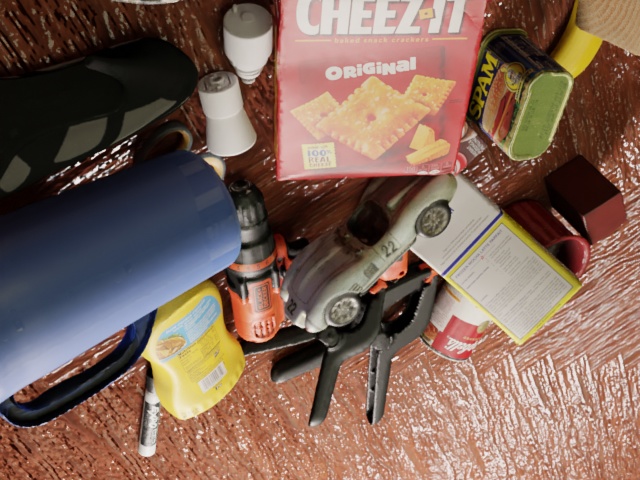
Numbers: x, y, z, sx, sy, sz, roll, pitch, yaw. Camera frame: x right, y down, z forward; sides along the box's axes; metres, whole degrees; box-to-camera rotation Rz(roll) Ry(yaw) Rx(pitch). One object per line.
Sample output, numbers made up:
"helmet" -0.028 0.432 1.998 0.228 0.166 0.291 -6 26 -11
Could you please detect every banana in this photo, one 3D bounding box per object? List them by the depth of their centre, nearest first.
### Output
"banana" 0.252 -0.226 1.022 0.069 0.037 0.198 -12 131 -31

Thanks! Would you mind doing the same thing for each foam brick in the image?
"foam brick" 0.293 -0.045 1.175 0.051 0.078 0.053 -32 137 -3

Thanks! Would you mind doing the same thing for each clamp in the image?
"clamp" -0.002 0.098 1.125 0.120 0.039 0.171 36 87 -11
"clamp" 0.066 0.113 1.192 0.210 0.036 0.164 -47 127 8

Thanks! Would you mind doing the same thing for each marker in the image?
"marker" -0.176 0.178 1.114 0.020 0.020 0.121 -8 130 -27

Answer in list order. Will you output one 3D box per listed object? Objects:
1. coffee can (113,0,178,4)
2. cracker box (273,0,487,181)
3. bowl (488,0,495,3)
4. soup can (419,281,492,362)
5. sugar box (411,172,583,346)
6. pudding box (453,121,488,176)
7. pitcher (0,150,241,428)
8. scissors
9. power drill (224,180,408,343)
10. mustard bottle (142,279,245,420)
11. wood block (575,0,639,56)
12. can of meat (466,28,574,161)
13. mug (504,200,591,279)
"coffee can" -0.120 -0.247 0.724 0.102 0.103 0.140 -15 133 -21
"cracker box" 0.044 -0.146 0.885 0.164 0.072 0.214 -2 139 -5
"bowl" 0.121 -0.275 0.885 0.162 0.055 0.162 -17 133 -19
"soup can" 0.163 0.077 1.205 0.068 0.069 0.102 8 121 -36
"sugar box" 0.174 0.017 1.106 0.176 0.048 0.093 43 102 -2
"pudding box" 0.098 -0.095 1.037 0.090 0.039 0.113 -44 136 9
"pitcher" -0.184 0.029 0.849 0.242 0.145 0.149 -28 161 -30
"scissors" -0.155 -0.017 0.963 0.096 0.016 0.202 11 120 -38
"power drill" -0.007 0.001 1.044 0.187 0.057 0.184 -17 131 -17
"mustard bottle" -0.135 0.084 1.028 0.096 0.058 0.191 -40 139 -23
"wood block" 0.342 -0.250 0.986 0.205 0.091 0.090 -26 135 -30
"can of meat" 0.189 -0.139 1.024 0.057 0.084 0.102 -7 130 -27
"mug" 0.228 0.010 1.177 0.117 0.082 0.093 -3 127 -31
